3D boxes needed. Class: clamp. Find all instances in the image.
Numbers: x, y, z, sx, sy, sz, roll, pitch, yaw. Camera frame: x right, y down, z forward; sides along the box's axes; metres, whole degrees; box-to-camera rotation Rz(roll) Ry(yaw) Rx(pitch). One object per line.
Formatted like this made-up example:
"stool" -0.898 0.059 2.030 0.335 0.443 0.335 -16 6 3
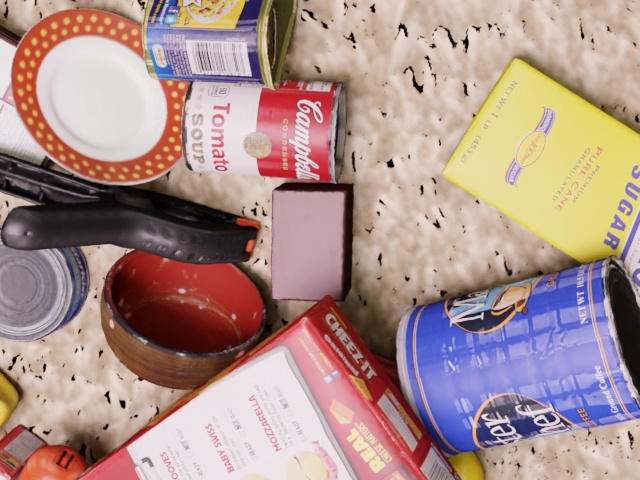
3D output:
"clamp" -0.139 -0.020 0.711 0.209 0.165 0.036 9 105 -40

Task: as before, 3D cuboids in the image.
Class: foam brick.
"foam brick" -0.005 0.001 0.733 0.051 0.053 0.078 2 99 6

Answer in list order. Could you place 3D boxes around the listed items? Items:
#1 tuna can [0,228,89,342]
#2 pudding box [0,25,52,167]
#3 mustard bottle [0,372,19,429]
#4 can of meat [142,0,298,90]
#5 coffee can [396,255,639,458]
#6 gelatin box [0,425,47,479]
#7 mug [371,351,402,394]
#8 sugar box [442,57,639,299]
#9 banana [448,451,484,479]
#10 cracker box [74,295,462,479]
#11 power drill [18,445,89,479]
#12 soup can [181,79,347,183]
"tuna can" -0.214 0.030 0.773 0.086 0.033 0.086 1 98 7
"pudding box" -0.228 -0.099 0.744 0.113 0.039 0.090 30 101 -11
"mustard bottle" -0.314 0.163 0.791 0.096 0.058 0.192 38 100 -4
"can of meat" -0.064 -0.148 0.699 0.084 0.102 0.057 4 143 9
"coffee can" 0.133 0.076 0.683 0.140 0.102 0.103 -17 96 26
"gelatin box" -0.244 0.187 0.778 0.030 0.073 0.089 35 100 0
"mug" 0.012 0.121 0.738 0.081 0.093 0.117 20 136 9
"sugar box" 0.178 -0.036 0.710 0.176 0.048 0.093 32 100 3
"banana" 0.051 0.213 0.767 0.198 0.037 0.070 -43 71 9
"cracker box" -0.034 0.162 0.664 0.214 0.072 0.164 -37 89 18
"power drill" -0.159 0.256 0.772 0.187 0.057 0.185 28 113 -6
"soup can" -0.036 -0.076 0.720 0.102 0.068 0.068 5 98 7
